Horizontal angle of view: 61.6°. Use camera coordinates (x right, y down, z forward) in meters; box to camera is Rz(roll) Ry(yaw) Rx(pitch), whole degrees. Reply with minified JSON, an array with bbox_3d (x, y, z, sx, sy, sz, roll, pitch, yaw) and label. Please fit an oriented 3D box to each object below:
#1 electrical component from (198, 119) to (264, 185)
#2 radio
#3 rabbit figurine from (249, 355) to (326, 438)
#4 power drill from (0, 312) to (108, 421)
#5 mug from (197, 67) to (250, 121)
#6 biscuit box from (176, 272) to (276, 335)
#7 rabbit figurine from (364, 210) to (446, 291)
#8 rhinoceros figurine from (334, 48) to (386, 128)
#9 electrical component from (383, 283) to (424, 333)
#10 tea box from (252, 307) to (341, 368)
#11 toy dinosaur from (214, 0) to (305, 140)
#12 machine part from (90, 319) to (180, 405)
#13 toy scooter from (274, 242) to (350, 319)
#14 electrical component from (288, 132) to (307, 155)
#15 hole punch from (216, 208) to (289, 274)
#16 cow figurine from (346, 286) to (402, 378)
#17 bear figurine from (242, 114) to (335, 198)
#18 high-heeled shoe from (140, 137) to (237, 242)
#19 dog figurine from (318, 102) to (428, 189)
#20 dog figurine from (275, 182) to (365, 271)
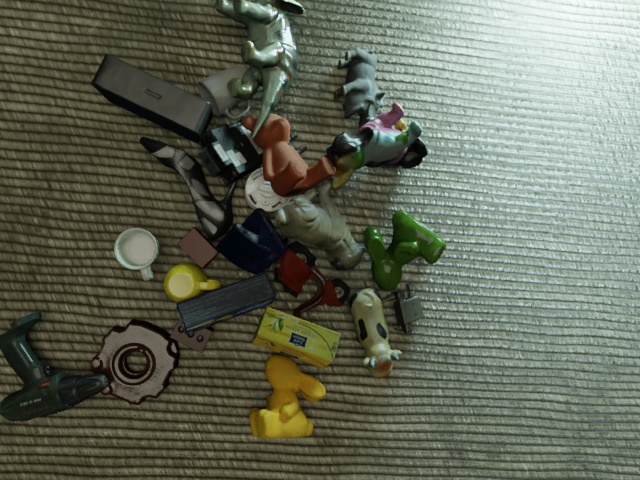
[{"bbox_3d":[-0.189,-0.185,1.138,0.134,0.058,0.115,-33,90,-45],"label":"electrical component"},{"bbox_3d":[-0.339,-0.286,1.117,0.230,0.131,0.073,26,86,-5],"label":"radio"},{"bbox_3d":[-0.071,0.331,1.148,0.162,0.122,0.173,-2,70,-9],"label":"rabbit figurine"},{"bbox_3d":[-0.564,0.254,1.093,0.232,0.086,0.207,-28,95,10],"label":"power drill"},{"bbox_3d":[-0.191,-0.319,1.161,0.107,0.081,0.109,-38,86,-17],"label":"mug"},{"bbox_3d":[-0.195,0.133,1.132,0.203,0.059,0.063,-18,75,-21],"label":"biscuit box"},{"bbox_3d":[0.169,0.031,1.179,0.159,0.121,0.170,34,100,-11],"label":"rabbit figurine"},{"bbox_3d":[0.092,-0.331,1.203,0.112,0.073,0.190,0,86,-18],"label":"rhinoceros figurine"},{"bbox_3d":[0.189,0.157,1.215,0.078,0.045,0.102,-21,94,-35],"label":"electrical component"},{"bbox_3d":[-0.052,0.211,1.150,0.170,0.098,0.068,19,65,-5],"label":"tea box"},{"bbox_3d":[-0.104,-0.407,1.131,0.192,0.131,0.404,-7,93,-36],"label":"toy dinosaur"},{"bbox_3d":[-0.389,0.258,1.137,0.179,0.056,0.179,0,88,-7],"label":"machine part"},{"bbox_3d":[-0.036,0.101,1.174,0.184,0.075,0.135,43,91,-6],"label":"toy scooter"},{"bbox_3d":[-0.078,-0.195,1.200,0.094,0.021,0.063,-39,93,-5],"label":"electrical component"},{"bbox_3d":[-0.143,0.012,1.126,0.116,0.142,0.092,53,44,5],"label":"hole punch"},{"bbox_3d":[0.116,0.201,1.162,0.085,0.127,0.194,-13,88,-4],"label":"cow figurine"},{"bbox_3d":[-0.071,-0.193,1.112,0.120,0.132,0.196,-7,75,-41],"label":"bear figurine"},{"bbox_3d":[-0.291,-0.107,1.143,0.249,0.086,0.145,27,88,-8],"label":"high-heeled shoe"},{"bbox_3d":[0.109,-0.185,1.157,0.219,0.191,0.108,-32,61,3],"label":"dog figurine"},{"bbox_3d":[0.001,-0.005,1.135,0.172,0.121,0.190,-29,91,-37],"label":"dog figurine"}]
